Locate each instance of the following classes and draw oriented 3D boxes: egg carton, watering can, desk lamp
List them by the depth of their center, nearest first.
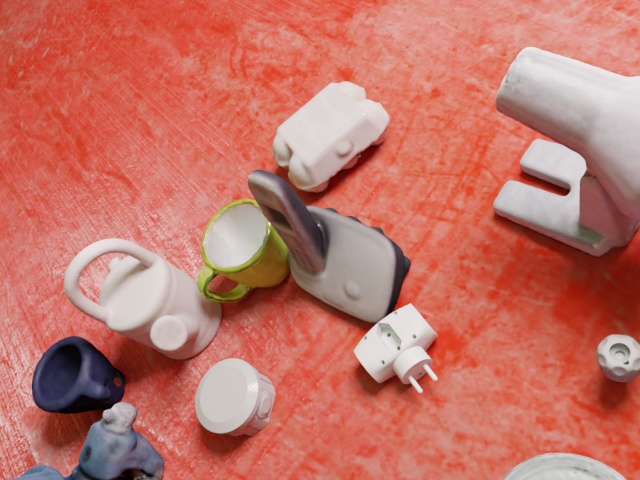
[{"bbox_3d":[0.240,-0.070,0.493,0.202,0.214,0.118,28,79,36],"label":"desk lamp"},{"bbox_3d":[-0.202,0.066,0.664,0.172,0.195,0.101,10,69,32],"label":"watering can"},{"bbox_3d":[0.013,-0.133,0.741,0.150,0.070,0.107,-40,52,2],"label":"egg carton"}]

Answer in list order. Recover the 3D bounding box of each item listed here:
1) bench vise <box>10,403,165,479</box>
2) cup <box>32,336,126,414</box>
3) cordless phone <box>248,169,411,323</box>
[{"bbox_3d":[-0.284,0.255,0.586,0.121,0.220,0.207,6,67,31],"label":"bench vise"},{"bbox_3d":[-0.278,0.178,0.705,0.117,0.095,0.092,12,70,33],"label":"cup"},{"bbox_3d":[0.005,0.002,0.595,0.147,0.186,0.094,21,75,35],"label":"cordless phone"}]
